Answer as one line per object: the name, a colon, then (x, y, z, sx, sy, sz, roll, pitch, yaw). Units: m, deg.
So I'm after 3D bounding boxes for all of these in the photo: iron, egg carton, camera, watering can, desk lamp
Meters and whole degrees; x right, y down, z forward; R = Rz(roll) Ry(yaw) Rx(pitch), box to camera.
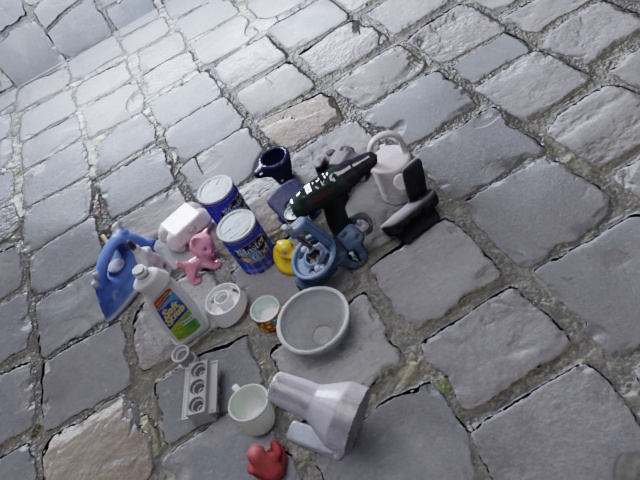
iron: (-0.545, 0.077, 1.529, 0.118, 0.142, 0.258, -1, 52, 23)
egg carton: (-0.375, -0.037, 1.600, 0.150, 0.070, 0.107, -45, 49, -16)
camera: (0.041, -0.175, 1.509, 0.142, 0.101, 0.137, 11, 57, 31)
watering can: (0.178, -0.181, 1.387, 0.101, 0.195, 0.172, -39, 47, -10)
desk lamp: (0.004, 0.316, 1.028, 0.202, 0.214, 0.118, 9, 56, 30)

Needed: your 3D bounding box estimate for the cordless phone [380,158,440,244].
cordless phone: (0.195, -0.095, 1.312, 0.148, 0.185, 0.093, -41, 47, -12)

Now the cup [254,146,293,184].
cup: (-0.124, -0.193, 1.602, 0.118, 0.095, 0.091, -41, 47, -12)

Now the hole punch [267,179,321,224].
hole punch: (-0.066, -0.092, 1.493, 0.109, 0.091, 0.100, -41, 47, -12)

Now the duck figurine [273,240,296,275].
duck figurine: (-0.080, 0.032, 1.397, 0.104, 0.086, 0.077, 26, 66, 38)

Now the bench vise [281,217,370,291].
bench vise: (0.004, 0.000, 1.293, 0.121, 0.220, 0.208, 29, 68, 39)

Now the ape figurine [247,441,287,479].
ape figurine: (-0.107, 0.414, 1.079, 0.078, 0.092, 0.076, -29, 46, -1)

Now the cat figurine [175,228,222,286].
cat figurine: (-0.316, 0.035, 1.478, 0.128, 0.118, 0.067, -41, 47, -12)

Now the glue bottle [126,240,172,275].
glue bottle: (-0.448, 0.054, 1.483, 0.037, 0.174, 0.078, -3, 51, 22)

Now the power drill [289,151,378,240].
power drill: (0.052, -0.091, 1.357, 0.229, 0.209, 0.075, -25, 46, 3)

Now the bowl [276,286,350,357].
bowl: (-0.005, 0.187, 1.239, 0.167, 0.075, 0.167, -12, 48, 14)
